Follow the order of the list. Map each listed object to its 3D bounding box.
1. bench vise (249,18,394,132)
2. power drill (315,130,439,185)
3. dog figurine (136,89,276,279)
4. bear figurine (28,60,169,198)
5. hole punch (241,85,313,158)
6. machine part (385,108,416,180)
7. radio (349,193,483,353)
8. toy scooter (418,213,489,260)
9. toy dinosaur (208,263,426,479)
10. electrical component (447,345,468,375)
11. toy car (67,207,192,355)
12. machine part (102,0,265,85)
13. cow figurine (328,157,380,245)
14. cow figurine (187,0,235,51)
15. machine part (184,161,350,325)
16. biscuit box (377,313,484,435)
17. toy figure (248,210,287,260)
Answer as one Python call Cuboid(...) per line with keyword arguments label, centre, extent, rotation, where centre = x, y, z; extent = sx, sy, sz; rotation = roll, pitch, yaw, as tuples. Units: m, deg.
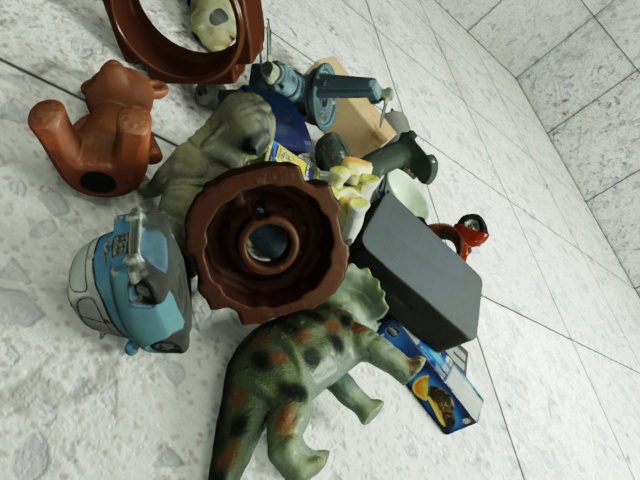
Cuboid(label="bench vise", centre=(0.004, -0.263, 0.933), extent=(0.223, 0.241, 0.129), rotation=(40, 59, -66))
Cuboid(label="power drill", centre=(0.105, -0.109, 0.966), extent=(0.207, 0.086, 0.232), rotation=(-22, 62, -14))
Cuboid(label="dog figurine", centre=(-0.120, -0.057, 0.602), extent=(0.121, 0.190, 0.172), rotation=(8, 55, -47))
Cuboid(label="bear figurine", centre=(-0.235, -0.149, 0.609), extent=(0.120, 0.131, 0.196), rotation=(4, 56, -9))
Cuboid(label="hole punch", centre=(-0.074, -0.170, 0.823), extent=(0.116, 0.092, 0.142), rotation=(40, 22, 28))
Cuboid(label="machine part", centre=(0.176, -0.210, 1.211), extent=(0.079, 0.079, 0.243), rotation=(26, 41, -34))
Cuboid(label="radio", centre=(0.137, 0.046, 0.792), extent=(0.229, 0.073, 0.131), rotation=(41, 45, -15))
Cuboid(label="toy scooter", centre=(0.216, 0.022, 0.983), extent=(0.075, 0.184, 0.135), rotation=(52, 37, -67))
Cuboid(label="toy dinosaur", centre=(-0.025, 0.145, 0.601), extent=(0.192, 0.131, 0.405), rotation=(43, 37, 20))
Cuboid(label="electrical component", centre=(0.215, 0.207, 0.885), extent=(0.119, 0.048, 0.075), rotation=(46, 34, -6))
Cuboid(label="toy car", centre=(-0.179, 0.045, 0.503), extent=(0.103, 0.161, 0.109), rotation=(-8, 59, -3))
Cuboid(label="machine part", centre=(-0.185, -0.317, 0.733), extent=(0.201, 0.201, 0.087), rotation=(4, 47, 9))
Cuboid(label="cow figurine", centre=(0.036, -0.049, 0.739), extent=(0.068, 0.098, 0.167), rotation=(18, 32, 5))
Cuboid(label="cow figurine", centre=(-0.203, -0.421, 0.953), extent=(0.127, 0.085, 0.195), rotation=(25, 42, -45))
Cuboid(label="machine part", centre=(-0.057, 0.001, 0.572), extent=(0.179, 0.179, 0.056), rotation=(36, 5, -22))
Cuboid(label="biscuit box", centre=(0.160, 0.193, 0.817), extent=(0.202, 0.063, 0.059), rotation=(52, 34, 1))
Cuboid(label="toy figure", centre=(-0.095, -0.041, 0.734), extent=(0.064, 0.058, 0.154), rotation=(-42, 96, -34))
